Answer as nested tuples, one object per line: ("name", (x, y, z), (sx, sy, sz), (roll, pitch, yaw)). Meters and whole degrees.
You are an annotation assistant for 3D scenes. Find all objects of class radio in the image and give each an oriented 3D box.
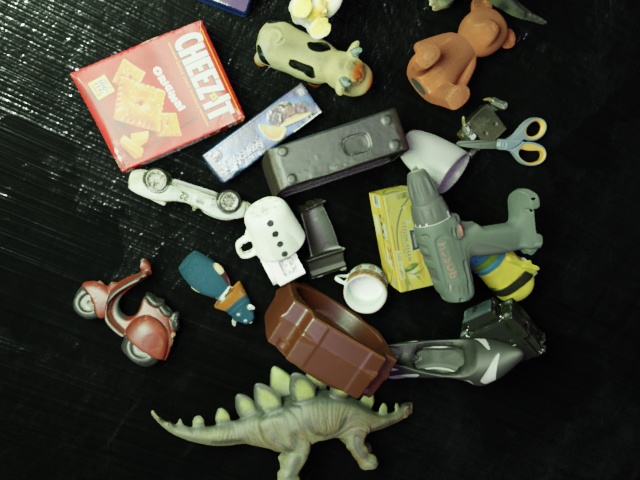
("radio", (0.023, -0.137, 0.872), (0.230, 0.131, 0.073), (-20, 91, -7))

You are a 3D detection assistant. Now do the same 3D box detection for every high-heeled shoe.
("high-heeled shoe", (0.208, 0.197, 0.930), (0.145, 0.249, 0.086), (32, 48, -31))

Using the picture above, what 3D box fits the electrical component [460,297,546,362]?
("electrical component", (0.327, 0.168, 0.982), (0.134, 0.058, 0.115), (43, 126, -13))

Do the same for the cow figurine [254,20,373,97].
("cow figurine", (-0.006, -0.286, 0.852), (0.195, 0.127, 0.085), (21, 97, -10))

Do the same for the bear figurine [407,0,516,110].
("bear figurine", (0.245, -0.315, 0.893), (0.196, 0.132, 0.120), (-38, 104, 3))

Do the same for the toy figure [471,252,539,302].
("toy figure", (0.313, 0.041, 0.978), (0.180, 0.082, 0.089), (33, 103, -17))

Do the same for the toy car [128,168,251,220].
("toy car", (-0.207, -0.072, 0.875), (0.202, 0.073, 0.056), (17, 92, -11))

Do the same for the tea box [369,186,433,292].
("tea box", (0.142, -0.005, 0.932), (0.068, 0.098, 0.169), (-14, 102, -7))

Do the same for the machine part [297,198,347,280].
("machine part", (-0.002, -0.003, 0.939), (0.084, 0.039, 0.138), (-13, 101, -3))

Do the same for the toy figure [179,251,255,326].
("toy figure", (-0.168, 0.082, 0.912), (0.154, 0.064, 0.058), (44, 52, -17))

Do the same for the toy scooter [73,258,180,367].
("toy scooter", (-0.299, 0.111, 0.887), (0.184, 0.075, 0.135), (43, 88, -8))

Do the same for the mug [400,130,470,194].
("mug", (0.196, -0.146, 0.926), (0.107, 0.109, 0.080), (40, 130, 20))

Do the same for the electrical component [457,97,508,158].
("electrical component", (0.290, -0.205, 0.956), (0.102, 0.045, 0.078), (-38, 101, -3))

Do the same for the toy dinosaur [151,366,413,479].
("toy dinosaur", (-0.046, 0.322, 0.948), (0.471, 0.105, 0.198), (-6, 91, -18))

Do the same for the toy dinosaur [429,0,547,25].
("toy dinosaur", (0.157, -0.439, 0.798), (0.405, 0.192, 0.131), (27, 105, 16))

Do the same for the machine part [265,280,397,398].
("machine part", (0.011, 0.158, 0.879), (0.201, 0.201, 0.087), (32, 94, -12))

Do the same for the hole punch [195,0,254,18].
("hole punch", (-0.145, -0.407, 0.814), (0.142, 0.092, 0.115), (17, 114, -8))

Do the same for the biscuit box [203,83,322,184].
("biscuit box", (-0.096, -0.173, 0.885), (0.203, 0.063, 0.059), (-38, 101, -3))

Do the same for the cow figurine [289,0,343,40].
("cow figurine", (0.023, -0.375, 0.773), (0.068, 0.098, 0.167), (37, 104, -26))

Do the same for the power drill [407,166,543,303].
("power drill", (0.252, -0.025, 0.869), (0.207, 0.086, 0.231), (-16, 102, -19))
